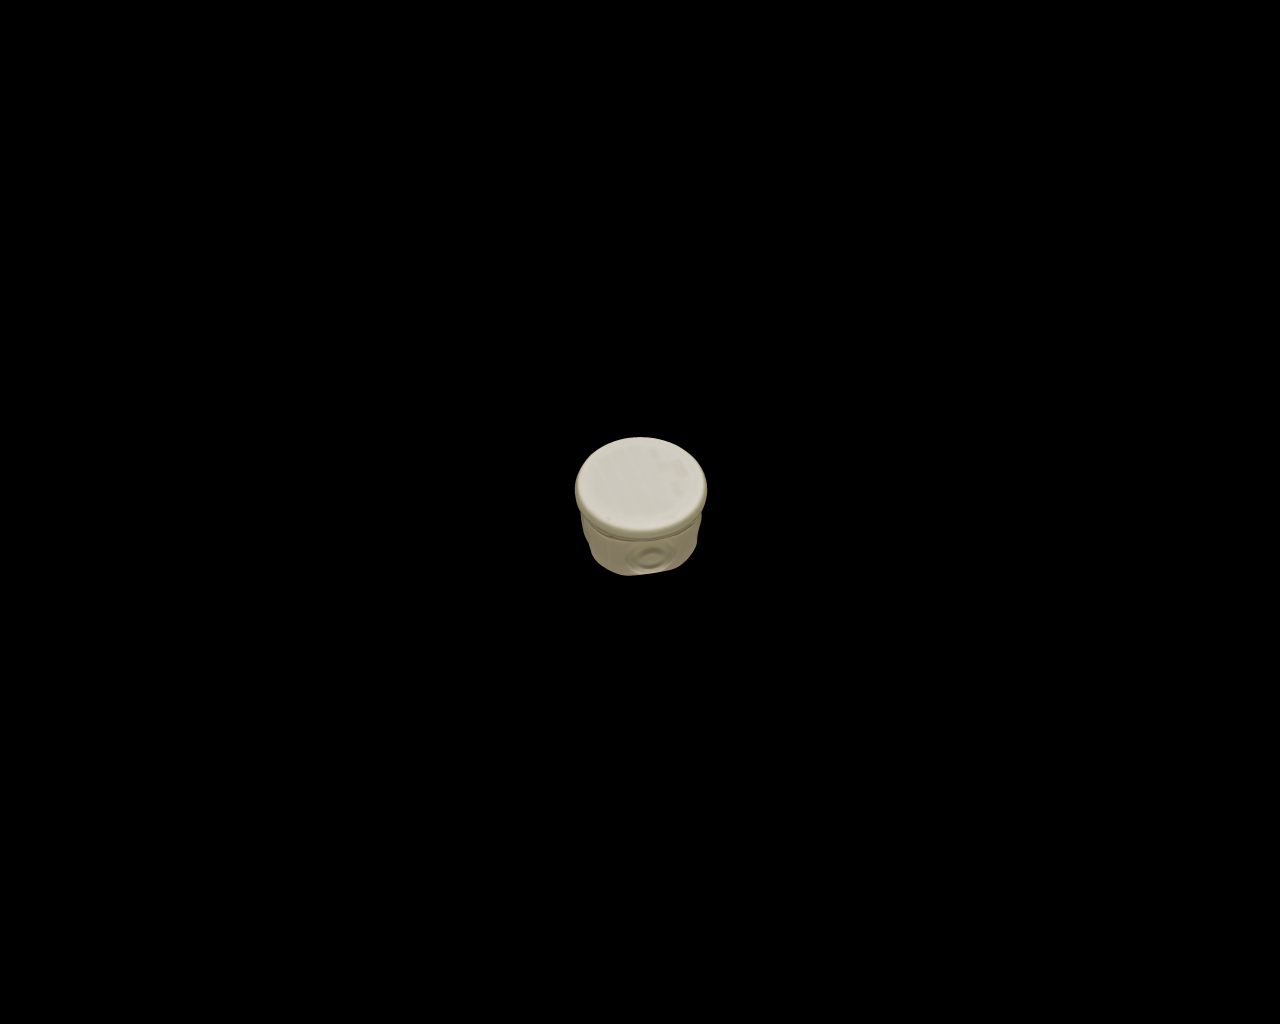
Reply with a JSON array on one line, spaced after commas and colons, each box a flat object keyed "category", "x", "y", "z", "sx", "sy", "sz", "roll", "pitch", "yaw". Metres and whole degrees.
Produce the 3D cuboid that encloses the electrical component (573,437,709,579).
[{"category": "electrical component", "x": 0.001, "y": -0.003, "z": 0.650, "sx": 0.080, "sy": 0.080, "sz": 0.050, "roll": 0, "pitch": -41, "yaw": 0}]
